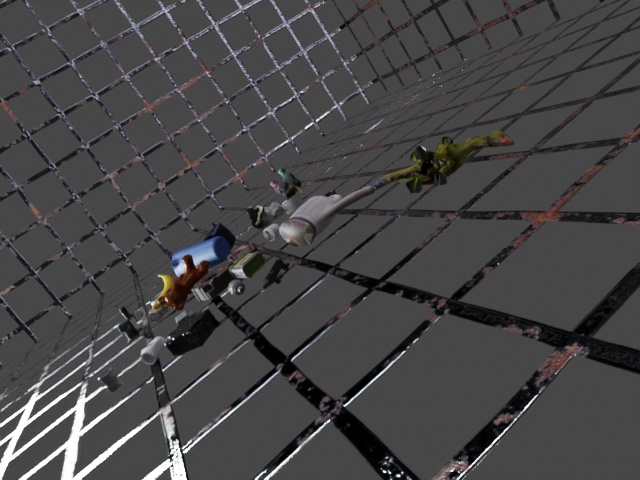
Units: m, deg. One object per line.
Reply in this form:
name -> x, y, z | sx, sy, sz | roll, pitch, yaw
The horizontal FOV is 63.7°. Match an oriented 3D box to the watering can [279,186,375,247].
watering can -> 0.005, -0.083, 1.652 | 0.345, 0.103, 0.228 | -15, 24, 49

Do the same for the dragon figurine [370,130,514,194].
dragon figurine -> 0.348, -0.227, 1.466 | 0.245, 0.122, 0.407 | -24, 7, -40

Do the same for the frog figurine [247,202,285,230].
frog figurine -> -0.220, -0.104, 2.246 | 0.159, 0.124, 0.135 | 1, -22, -41
